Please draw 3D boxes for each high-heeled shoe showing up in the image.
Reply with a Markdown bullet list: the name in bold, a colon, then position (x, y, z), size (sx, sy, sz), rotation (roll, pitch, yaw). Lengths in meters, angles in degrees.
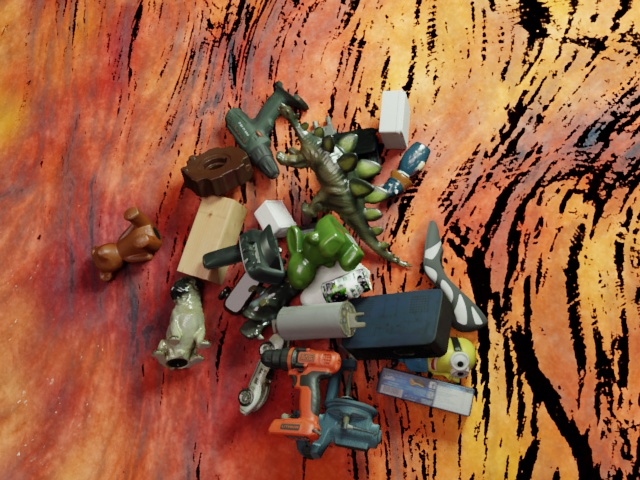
- **high-heeled shoe**: position (0.302, 0.079, 1.197), size (0.145, 0.086, 0.248), rotation (2, 82, 11)

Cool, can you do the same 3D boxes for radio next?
- **radio**: position (0.162, 0.184, 1.152), size (0.230, 0.073, 0.131), rotation (-11, 49, 32)

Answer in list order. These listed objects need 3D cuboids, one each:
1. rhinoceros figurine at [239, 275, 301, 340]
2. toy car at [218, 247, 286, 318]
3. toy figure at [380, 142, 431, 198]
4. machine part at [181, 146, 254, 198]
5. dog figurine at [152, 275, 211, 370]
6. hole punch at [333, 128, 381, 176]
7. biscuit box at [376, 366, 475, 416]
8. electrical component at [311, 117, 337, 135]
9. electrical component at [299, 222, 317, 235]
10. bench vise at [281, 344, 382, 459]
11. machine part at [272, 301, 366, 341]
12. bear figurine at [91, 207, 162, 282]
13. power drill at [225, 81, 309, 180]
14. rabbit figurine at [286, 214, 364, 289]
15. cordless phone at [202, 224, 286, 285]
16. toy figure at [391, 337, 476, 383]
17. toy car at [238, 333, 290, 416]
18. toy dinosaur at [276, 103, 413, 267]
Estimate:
- **rhinoceros figurine**: position (-0.119, 0.151, 1.270), size (0.073, 0.112, 0.190), rotation (32, 73, 38)
- **toy car**: position (-0.164, 0.095, 1.316), size (0.089, 0.053, 0.202), rotation (33, 82, 8)
- **toy figure**: position (0.206, -0.161, 1.286), size (0.057, 0.064, 0.154), rotation (34, 92, -19)
- **machine part**: position (-0.259, -0.176, 1.353), size (0.179, 0.055, 0.179), rotation (-7, 37, 5)
- **dog figurine**: position (-0.342, 0.203, 1.324), size (0.172, 0.121, 0.191), rotation (-42, 41, 29)
- **hole punch**: position (0.091, -0.211, 1.319), size (0.142, 0.092, 0.116), rotation (-10, 40, 14)
- **biscuit box**: position (0.227, 0.326, 1.165), size (0.203, 0.062, 0.059), rotation (11, 81, 16)
- **electrical component**: position (0.012, -0.267, 1.375), size (0.063, 0.021, 0.094), rotation (-15, 74, 9)
- **electrical component**: position (-0.003, -0.004, 1.305), size (0.119, 0.047, 0.075), rotation (-5, 77, 14)
- **bench vise**: position (0.032, 0.359, 1.182), size (0.224, 0.128, 0.240), rotation (-1, 57, 23)
- **machine part**: position (-0.009, 0.178, 1.177), size (0.243, 0.079, 0.079), rotation (-9, 74, 33)
- **bear figurine**: position (-0.515, 0.016, 1.384), size (0.196, 0.131, 0.120), rotation (-23, 70, 1)
- **power drill**: position (-0.124, -0.293, 1.391), size (0.232, 0.086, 0.207), rotation (44, 98, 21)
- **rabbit figurine**: position (-0.018, 0.027, 1.201), size (0.170, 0.121, 0.159), rotation (-44, 52, 12)
- **cordless phone**: position (-0.180, 0.050, 1.235), size (0.184, 0.088, 0.147), rotation (-16, 47, -2)
- **toy figure**: position (0.246, 0.247, 1.169), size (0.180, 0.082, 0.089), rotation (2, 52, 21)
- **toy car**: position (-0.130, 0.312, 1.247), size (0.056, 0.073, 0.201), rotation (21, 83, 18)
- **toy dinosaur**: position (0.048, -0.116, 1.239), size (0.199, 0.105, 0.470), rotation (-21, 109, 38)
